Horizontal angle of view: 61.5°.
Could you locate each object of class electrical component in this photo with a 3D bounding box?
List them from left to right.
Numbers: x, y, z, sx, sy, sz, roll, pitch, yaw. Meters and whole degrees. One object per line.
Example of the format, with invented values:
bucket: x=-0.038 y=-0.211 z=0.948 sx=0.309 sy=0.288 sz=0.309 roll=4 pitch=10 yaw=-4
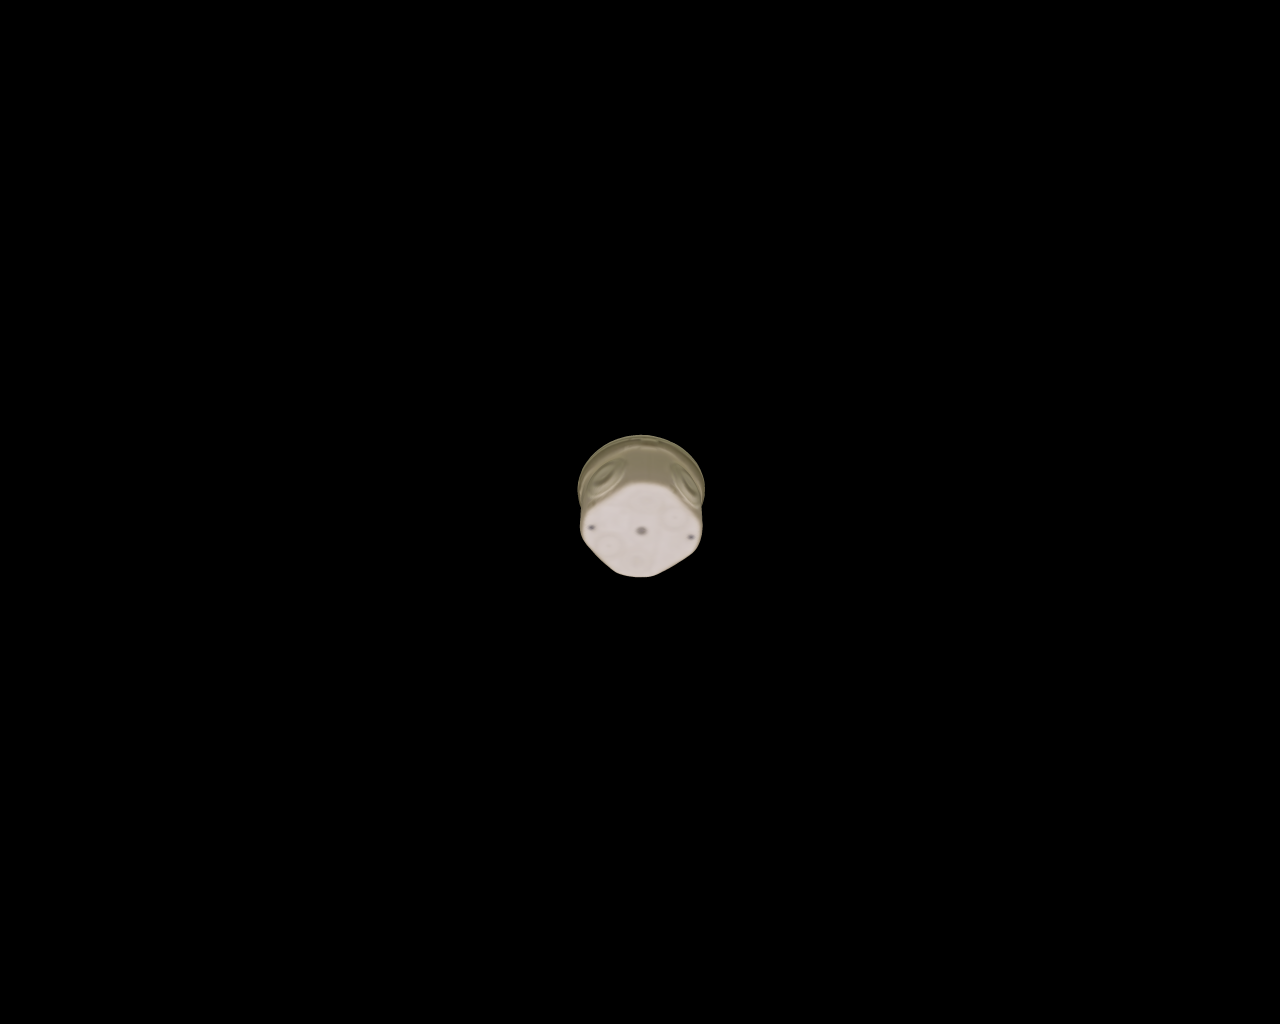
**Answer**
electrical component: x=0.001 y=-0.003 z=0.650 sx=0.080 sy=0.080 sz=0.051 roll=0 pitch=35 yaw=0
